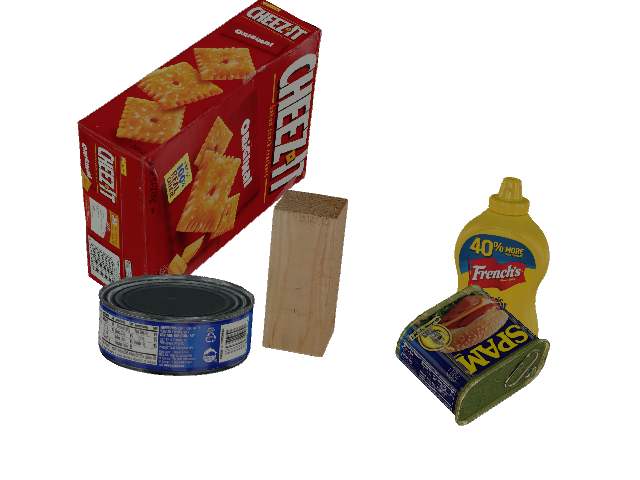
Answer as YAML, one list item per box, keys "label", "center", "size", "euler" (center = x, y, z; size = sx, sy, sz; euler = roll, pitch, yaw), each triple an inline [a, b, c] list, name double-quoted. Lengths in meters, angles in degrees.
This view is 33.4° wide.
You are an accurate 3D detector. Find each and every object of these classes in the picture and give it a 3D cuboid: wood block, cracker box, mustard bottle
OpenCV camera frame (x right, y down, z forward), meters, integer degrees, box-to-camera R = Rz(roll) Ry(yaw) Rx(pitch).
- label: "wood block"
  center: [-0.022, 0.045, 1.486]
  size: [0.090, 0.206, 0.090]
  euler: [9, 22, 8]
- label: "cracker box"
  center: [-0.090, -0.068, 0.842]
  size: [0.072, 0.164, 0.213]
  euler: [31, 49, 21]
- label: "mustard bottle"
  center: [0.186, 0.029, 1.106]
  size: [0.096, 0.192, 0.058]
  euler: [12, 18, 21]

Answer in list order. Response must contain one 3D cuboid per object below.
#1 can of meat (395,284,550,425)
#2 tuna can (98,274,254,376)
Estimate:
- label: "can of meat"
  center: [0.127, 0.093, 0.901]
  size: [0.102, 0.057, 0.084]
  euler: [-27, 52, -26]
- label: "tuna can"
  center: [-0.080, 0.046, 0.593]
  size: [0.086, 0.034, 0.086]
  euler: [4, 13, -1]
